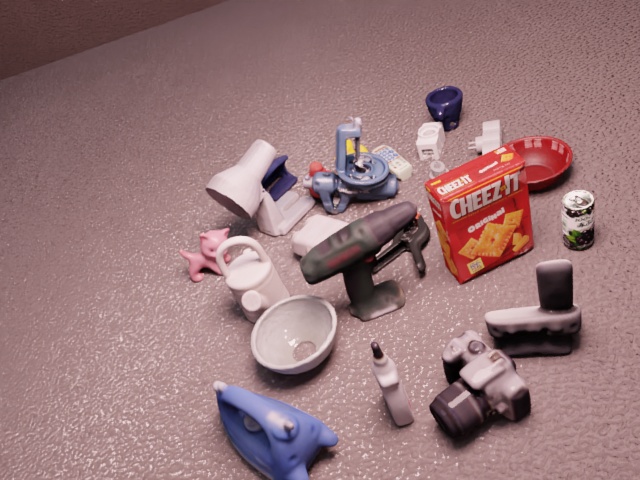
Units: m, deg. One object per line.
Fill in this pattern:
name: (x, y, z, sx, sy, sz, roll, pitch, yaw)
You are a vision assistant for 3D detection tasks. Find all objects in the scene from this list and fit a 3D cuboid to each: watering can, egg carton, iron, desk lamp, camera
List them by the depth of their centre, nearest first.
camera: (0.225, 0.222, 0.872, 0.137, 0.101, 0.142, -32, 41, -11)
iron: (-0.104, 0.286, 0.926, 0.257, 0.142, 0.119, 17, 54, 37)
watering can: (-0.134, 0.074, 1.132, 0.101, 0.194, 0.172, -35, 41, -13)
egg carton: (0.011, 0.004, 1.236, 0.149, 0.070, 0.107, 17, 54, 38)
desk lamp: (-0.139, -0.110, 1.320, 0.117, 0.214, 0.203, 20, 56, 40)

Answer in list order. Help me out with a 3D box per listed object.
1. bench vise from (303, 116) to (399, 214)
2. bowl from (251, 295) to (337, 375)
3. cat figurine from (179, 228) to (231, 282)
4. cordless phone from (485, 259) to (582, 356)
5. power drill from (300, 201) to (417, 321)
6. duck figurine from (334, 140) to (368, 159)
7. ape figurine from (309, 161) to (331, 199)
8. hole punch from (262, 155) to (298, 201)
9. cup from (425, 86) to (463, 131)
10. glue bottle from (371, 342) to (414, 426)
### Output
bench vise: (0.056, -0.160, 1.278, 0.207, 0.220, 0.121, -23, 40, 1)
bowl: (-0.039, 0.186, 1.057, 0.167, 0.075, 0.167, -13, 41, 12)
cat figurine: (-0.256, 0.024, 1.304, 0.127, 0.118, 0.067, -16, 40, 8)
cordless phone: (0.329, 0.095, 0.897, 0.147, 0.185, 0.094, -10, 42, 15)
power drill: (0.087, 0.045, 1.047, 0.229, 0.209, 0.075, -22, 40, 1)
duck figurine: (0.075, -0.211, 1.430, 0.077, 0.086, 0.105, 23, 58, 41)
ape figurine: (-0.002, -0.149, 1.394, 0.078, 0.092, 0.075, -38, 42, -17)
hole punch: (-0.131, -0.166, 1.474, 0.100, 0.091, 0.109, 18, 55, 38)
cup: (0.312, -0.313, 1.422, 0.091, 0.095, 0.118, -2, 44, 24)
glue bottle: (0.105, 0.212, 0.883, 0.037, 0.173, 0.078, -23, 40, 1)
